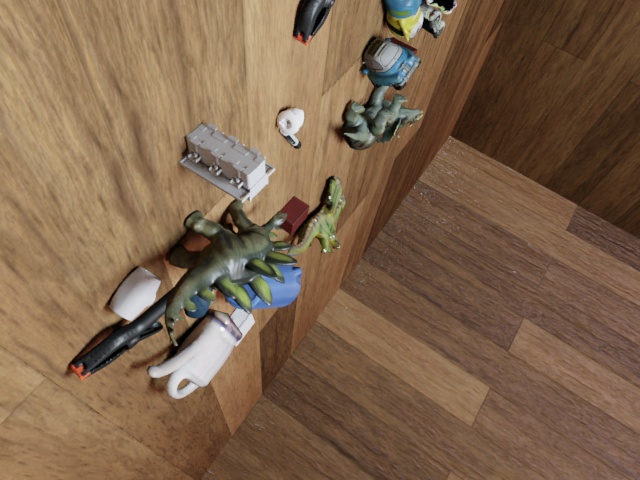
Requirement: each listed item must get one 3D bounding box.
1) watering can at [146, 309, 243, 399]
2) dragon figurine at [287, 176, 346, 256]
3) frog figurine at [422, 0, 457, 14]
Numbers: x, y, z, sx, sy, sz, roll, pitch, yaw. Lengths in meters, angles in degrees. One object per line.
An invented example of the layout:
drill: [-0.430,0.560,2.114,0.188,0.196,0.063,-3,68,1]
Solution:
watering can: [-0.280,0.259,1.186,0.227,0.104,0.341,-55,168,-20]
dragon figurine: [0.005,-0.079,1.576,0.412,0.122,0.241,-15,119,-75]
frog figurine: [0.304,-0.667,1.294,0.135,0.122,0.162,64,23,-66]
